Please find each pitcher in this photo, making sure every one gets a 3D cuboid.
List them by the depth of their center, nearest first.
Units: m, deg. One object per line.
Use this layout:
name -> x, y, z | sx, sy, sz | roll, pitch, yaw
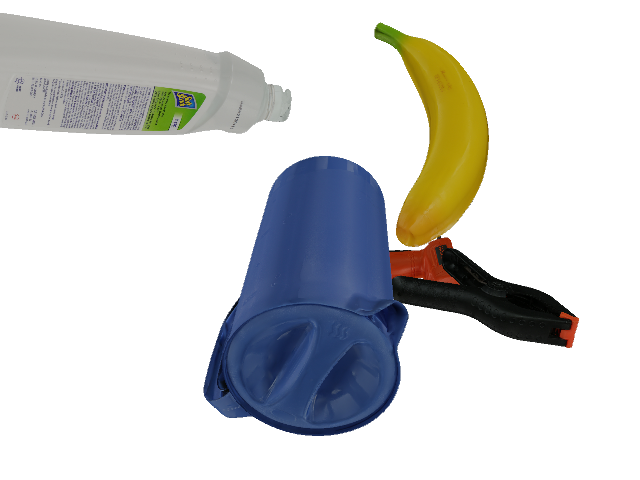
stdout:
pitcher -> -0.010, 0.038, 0.888 | 0.149, 0.145, 0.242 | 7, 35, -1

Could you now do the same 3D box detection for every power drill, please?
power drill -> 0.065, 0.049, 1.235 | 0.187, 0.057, 0.184 | -2, 28, 1

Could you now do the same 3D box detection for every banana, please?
banana -> 0.074, -0.068, 0.682 | 0.069, 0.198, 0.037 | -1, -43, -3

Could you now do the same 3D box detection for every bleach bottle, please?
bleach bottle -> -0.150, -0.123, 0.880 | 0.250, 0.068, 0.103 | 6, -30, -18

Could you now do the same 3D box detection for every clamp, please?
clamp -> 0.160, 0.051, 0.997 | 0.172, 0.039, 0.120 | 20, 32, 19
